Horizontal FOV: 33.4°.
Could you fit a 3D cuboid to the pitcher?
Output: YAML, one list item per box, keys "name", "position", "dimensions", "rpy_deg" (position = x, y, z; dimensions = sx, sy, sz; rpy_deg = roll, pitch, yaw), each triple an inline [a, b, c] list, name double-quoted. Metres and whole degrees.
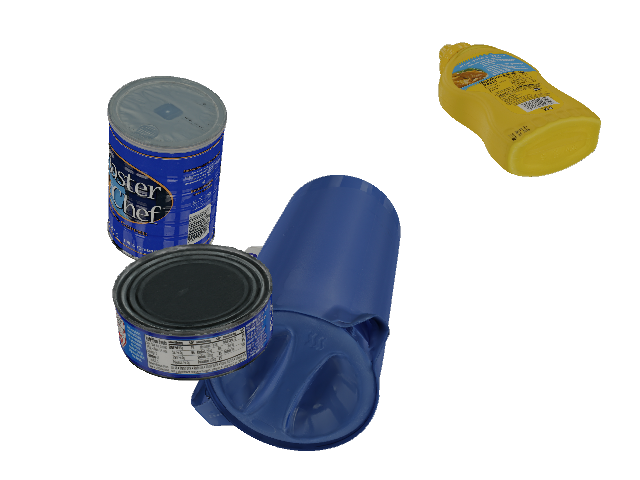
- name: "pitcher"
  position: [-0.010, 0.050, 0.880]
  dimensions: [0.149, 0.145, 0.242]
  rpy_deg: [11, 32, 6]

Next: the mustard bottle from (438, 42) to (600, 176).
- name: "mustard bottle"
  position: [0.164, -0.132, 0.982]
  dimensions: [0.096, 0.058, 0.192]
  rpy_deg: [-18, 42, -17]

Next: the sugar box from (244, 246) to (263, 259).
- name: "sugar box"
  position: [-0.065, 0.060, 1.126]
  dimensions: [0.093, 0.048, 0.176]
  rpy_deg: [6, 27, 17]

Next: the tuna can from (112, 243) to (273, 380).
- name: "tuna can"
  position: [-0.068, 0.038, 0.579]
  dimensions: [0.086, 0.034, 0.086]
  rpy_deg: [-1, 31, 0]

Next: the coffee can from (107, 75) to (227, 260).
- name: "coffee can"
  position: [-0.141, -0.062, 0.967]
  dimensions: [0.102, 0.140, 0.103]
  rpy_deg: [6, 43, -6]
